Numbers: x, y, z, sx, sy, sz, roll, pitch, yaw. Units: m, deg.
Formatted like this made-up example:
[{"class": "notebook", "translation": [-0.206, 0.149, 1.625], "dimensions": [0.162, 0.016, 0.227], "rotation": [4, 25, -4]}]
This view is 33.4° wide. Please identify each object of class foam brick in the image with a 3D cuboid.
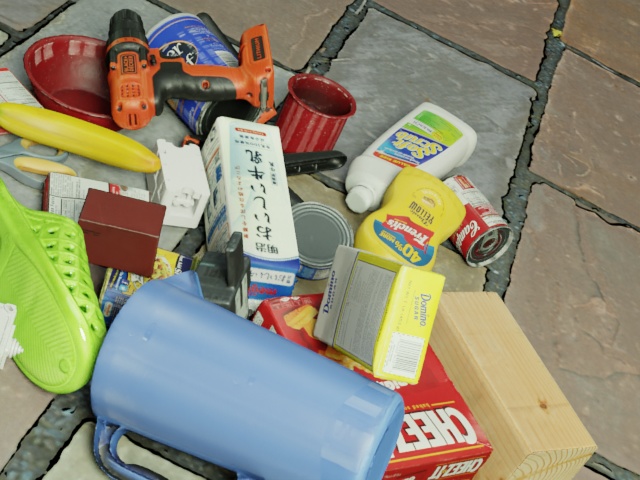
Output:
[{"class": "foam brick", "translation": [-0.188, -0.007, 1.004], "dimensions": [0.078, 0.053, 0.051], "rotation": [14, 37, -8]}]

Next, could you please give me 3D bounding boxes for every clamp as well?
[{"class": "clamp", "translation": [-0.108, -0.224, 1.392], "dimensions": [0.120, 0.039, 0.171], "rotation": [30, 24, -46]}, {"class": "clamp", "translation": [-0.064, -0.072, 1.264], "dimensions": [0.209, 0.036, 0.164], "rotation": [14, 42, -15]}]

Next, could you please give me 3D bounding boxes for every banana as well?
[{"class": "banana", "translation": [-0.267, -0.110, 1.148], "dimensions": [0.197, 0.037, 0.069], "rotation": [16, 17, -10]}]

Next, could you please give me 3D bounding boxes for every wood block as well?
[{"class": "wood block", "translation": [0.175, 0.156, 1.083], "dimensions": [0.090, 0.090, 0.206], "rotation": [2, 42, -31]}]

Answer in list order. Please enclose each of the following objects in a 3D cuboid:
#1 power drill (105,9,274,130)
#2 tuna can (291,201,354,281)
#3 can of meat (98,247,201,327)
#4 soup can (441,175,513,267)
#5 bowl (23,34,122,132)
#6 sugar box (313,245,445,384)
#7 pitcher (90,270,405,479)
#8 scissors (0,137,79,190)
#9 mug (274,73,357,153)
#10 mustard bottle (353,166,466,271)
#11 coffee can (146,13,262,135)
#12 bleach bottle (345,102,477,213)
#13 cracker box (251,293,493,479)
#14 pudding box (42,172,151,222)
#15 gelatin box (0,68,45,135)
[{"class": "power drill", "translation": [-0.150, -0.203, 1.217], "dimensions": [0.187, 0.057, 0.184], "rotation": [-6, 52, -7]}, {"class": "tuna can", "translation": [-0.008, 0.001, 1.188], "dimensions": [0.086, 0.034, 0.086], "rotation": [7, 59, -12]}, {"class": "can of meat", "translation": [-0.168, 0.049, 1.035], "dimensions": [0.084, 0.057, 0.102], "rotation": [17, 36, -8]}, {"class": "soup can", "translation": [0.185, -0.025, 1.331], "dimensions": [0.068, 0.069, 0.102], "rotation": [-5, 46, -35]}, {"class": "bowl", "translation": [-0.270, -0.172, 1.246], "dimensions": [0.162, 0.055, 0.162], "rotation": [17, 37, -13]}, {"class": "sugar box", "translation": [0.047, 0.060, 0.927], "dimensions": [0.048, 0.093, 0.176], "rotation": [15, 2, -15]}, {"class": "pitcher", "translation": [-0.063, 0.144, 0.888], "dimensions": [0.243, 0.149, 0.144], "rotation": [21, 27, 15]}, {"class": "scissors", "translation": [-0.354, -0.099, 1.139], "dimensions": [0.201, 0.016, 0.096], "rotation": [18, 35, -12]}, {"class": "mug", "translation": [-0.015, -0.161, 1.365], "dimensions": [0.093, 0.082, 0.117], "rotation": [1, 43, -30]}, {"class": "mustard bottle", "translation": [0.092, 0.001, 1.232], "dimensions": [0.096, 0.058, 0.191], "rotation": [39, 50, -2]}, {"class": "coffee can", "translation": [-0.147, -0.197, 1.312], "dimensions": [0.102, 0.103, 0.140], "rotation": [-15, 53, -42]}, {"class": "bleach bottle", "translation": [0.110, -0.095, 1.379], "dimensions": [0.102, 0.068, 0.250], "rotation": [35, 39, 10]}, {"class": "cracker box", "translation": [0.043, 0.146, 1.031], "dimensions": [0.163, 0.072, 0.214], "rotation": [-3, 46, -33]}, {"class": "pudding box", "translation": [-0.230, -0.021, 1.099], "dimensions": [0.113, 0.039, 0.090], "rotation": [9, 40, -19]}, {"class": "gelatin box", "translation": [-0.361, -0.154, 1.190], "dimensions": [0.073, 0.030, 0.089], "rotation": [-17, 54, -45]}]
